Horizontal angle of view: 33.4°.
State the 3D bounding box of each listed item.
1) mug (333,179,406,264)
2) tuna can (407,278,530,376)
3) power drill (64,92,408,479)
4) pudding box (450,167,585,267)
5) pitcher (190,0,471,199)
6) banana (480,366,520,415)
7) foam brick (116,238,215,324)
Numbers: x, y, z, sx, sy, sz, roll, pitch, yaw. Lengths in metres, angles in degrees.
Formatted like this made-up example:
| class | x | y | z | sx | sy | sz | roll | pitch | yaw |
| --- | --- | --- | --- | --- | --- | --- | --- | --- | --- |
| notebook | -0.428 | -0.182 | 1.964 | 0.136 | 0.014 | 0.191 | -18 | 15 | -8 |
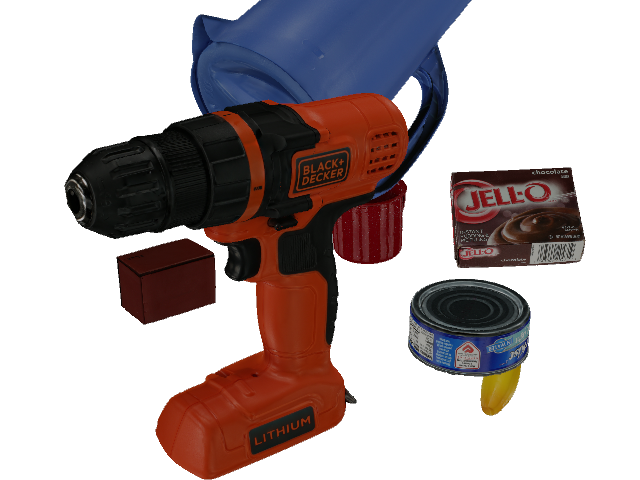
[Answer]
| class | x | y | z | sx | sy | sz | roll | pitch | yaw |
| --- | --- | --- | --- | --- | --- | --- | --- | --- | --- |
| mug | 0.062 | -0.030 | 1.254 | 0.093 | 0.081 | 0.117 | 17 | 33 | 33 |
| tuna can | 0.105 | 0.060 | 0.755 | 0.086 | 0.034 | 0.086 | 0 | 25 | 0 |
| power drill | -0.040 | 0.024 | 0.529 | 0.184 | 0.188 | 0.057 | -15 | 35 | -36 |
| pudding box | 0.176 | -0.021 | 0.967 | 0.113 | 0.090 | 0.039 | -1 | -39 | 3 |
| pitcher | 0.030 | -0.155 | 0.822 | 0.145 | 0.149 | 0.242 | 22 | 57 | 31 |
| banana | 0.179 | 0.111 | 1.143 | 0.069 | 0.037 | 0.198 | -24 | 35 | 3 |
| foam brick | -0.143 | 0.037 | 0.996 | 0.078 | 0.051 | 0.053 | -16 | 26 | -31 |
